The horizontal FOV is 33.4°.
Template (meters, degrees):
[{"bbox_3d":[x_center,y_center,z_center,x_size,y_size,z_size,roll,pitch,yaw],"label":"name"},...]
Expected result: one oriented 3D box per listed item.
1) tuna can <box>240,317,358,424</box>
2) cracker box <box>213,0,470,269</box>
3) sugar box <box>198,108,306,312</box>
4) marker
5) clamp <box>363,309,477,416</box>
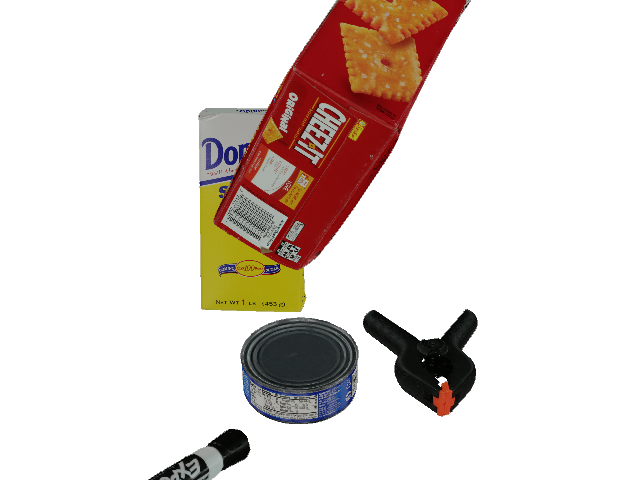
[{"bbox_3d":[-0.015,0.095,0.780,0.086,0.034,0.086,-1,32,0],"label":"tuna can"},{"bbox_3d":[0.029,-0.105,0.657,0.072,0.213,0.164,32,-36,-2],"label":"cracker box"},{"bbox_3d":[-0.059,-0.027,0.940,0.093,0.176,0.048,1,15,3],"label":"sugar box"},{"bbox_3d":[-0.075,0.125,0.548,0.020,0.020,0.120,0,13,32],"label":"marker"},{"bbox_3d":[0.120,0.114,1.070,0.120,0.039,0.171,-10,30,-9],"label":"clamp"}]
